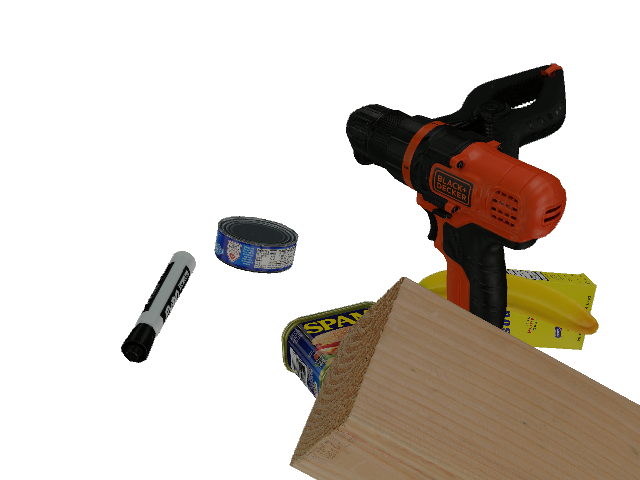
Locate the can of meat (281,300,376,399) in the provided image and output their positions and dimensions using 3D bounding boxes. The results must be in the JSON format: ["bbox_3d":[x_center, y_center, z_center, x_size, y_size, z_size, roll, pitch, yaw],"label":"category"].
[{"bbox_3d":[0.028,0.103,0.941,0.102,0.057,0.084,-12,26,-20],"label":"can of meat"}]

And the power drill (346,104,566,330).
[{"bbox_3d":[0.084,0.006,0.775,0.057,0.188,0.185,-23,38,-35],"label":"power drill"}]

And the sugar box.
[{"bbox_3d":[0.249,0.085,1.339,0.176,0.093,0.048,3,19,-13],"label":"sugar box"}]

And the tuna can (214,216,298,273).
[{"bbox_3d":[-0.068,0.004,1.126,0.086,0.034,0.086,10,18,-3],"label":"tuna can"}]

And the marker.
[{"bbox_3d":[-0.114,0.046,0.757,0.020,0.020,0.121,0,31,12],"label":"marker"}]

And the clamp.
[{"bbox_3d":[0.156,-0.096,0.933,0.209,0.036,0.165,-31,39,-27],"label":"clamp"}]

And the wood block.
[{"bbox_3d":[0.102,0.118,0.572,0.206,0.090,0.090,29,-33,-7],"label":"wood block"}]

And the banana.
[{"bbox_3d":[0.187,0.061,1.105,0.198,0.037,0.069,8,40,12],"label":"banana"}]
